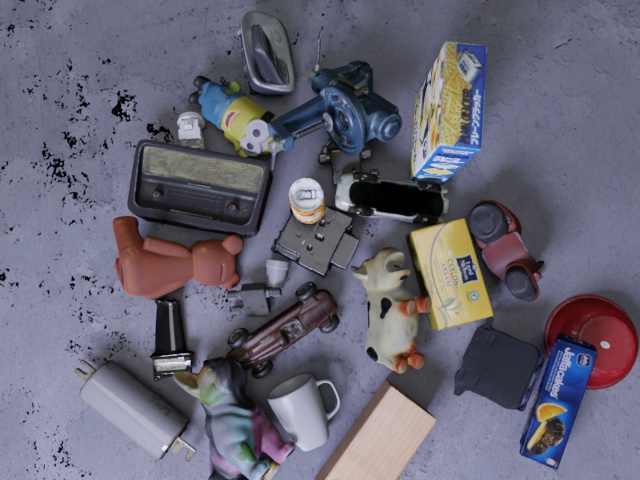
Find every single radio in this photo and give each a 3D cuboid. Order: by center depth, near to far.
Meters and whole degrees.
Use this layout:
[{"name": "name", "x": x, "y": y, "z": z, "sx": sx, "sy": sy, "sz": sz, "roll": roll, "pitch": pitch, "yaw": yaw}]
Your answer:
[{"name": "radio", "x": -0.205, "y": -0.084, "z": 0.922, "sx": 0.230, "sy": 0.073, "sz": 0.131, "roll": 10, "pitch": 83, "yaw": 2}]

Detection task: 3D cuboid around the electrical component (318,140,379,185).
[{"name": "electrical component", "x": 0.048, "y": -0.141, "z": 0.946, "sx": 0.102, "sy": 0.045, "sz": 0.078, "roll": -12, "pitch": 112, "yaw": 2}]

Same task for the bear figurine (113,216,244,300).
[{"name": "bear figurine", "x": -0.236, "y": 0.026, "z": 0.901, "sx": 0.196, "sy": 0.120, "sz": 0.132, "roll": -11, "pitch": 38, "yaw": -26}]

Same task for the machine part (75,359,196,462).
[{"name": "machine part", "x": -0.302, "y": 0.276, "z": 0.878, "sx": 0.243, "sy": 0.079, "sz": 0.079, "roll": 36, "pitch": 85, "yaw": 6}]

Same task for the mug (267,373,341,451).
[{"name": "mug", "x": -0.017, "y": 0.279, "z": 0.880, "sx": 0.110, "sy": 0.081, "sz": 0.107, "roll": -23, "pitch": 94, "yaw": -7}]

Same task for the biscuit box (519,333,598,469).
[{"name": "biscuit box", "x": 0.378, "y": 0.253, "z": 0.854, "sx": 0.063, "sy": 0.059, "sz": 0.202, "roll": 18, "pitch": 97, "yaw": 21}]

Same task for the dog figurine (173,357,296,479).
[{"name": "dog figurine", "x": -0.154, "y": 0.296, "z": 0.859, "sx": 0.219, "sy": 0.108, "sz": 0.191, "roll": 45, "pitch": 117, "yaw": 22}]

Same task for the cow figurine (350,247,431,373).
[{"name": "cow figurine", "x": 0.112, "y": 0.108, "z": 0.885, "sx": 0.127, "sy": 0.085, "sz": 0.194, "roll": 10, "pitch": 100, "yaw": 42}]

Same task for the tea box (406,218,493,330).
[{"name": "tea box", "x": 0.215, "y": 0.058, "z": 0.905, "sx": 0.098, "sy": 0.068, "sz": 0.169, "roll": -16, "pitch": 83, "yaw": -2}]

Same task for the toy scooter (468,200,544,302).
[{"name": "toy scooter", "x": 0.320, "y": 0.019, "z": 0.895, "sx": 0.075, "sy": 0.135, "sz": 0.184, "roll": -36, "pitch": 62, "yaw": 31}]

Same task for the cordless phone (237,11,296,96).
[{"name": "cordless phone", "x": -0.100, "y": -0.332, "z": 0.898, "sx": 0.089, "sy": 0.184, "sz": 0.146, "roll": -11, "pitch": 83, "yaw": 4}]

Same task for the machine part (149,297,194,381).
[{"name": "machine part", "x": -0.255, "y": 0.165, "z": 0.912, "sx": 0.084, "sy": 0.039, "sz": 0.138, "roll": -9, "pitch": 85, "yaw": 8}]

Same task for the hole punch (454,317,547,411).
[{"name": "hole punch", "x": 0.301, "y": 0.211, "z": 0.885, "sx": 0.116, "sy": 0.092, "sz": 0.142, "roll": 22, "pitch": 88, "yaw": 40}]

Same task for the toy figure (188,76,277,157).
[{"name": "toy figure", "x": -0.140, "y": -0.218, "z": 0.936, "sx": 0.180, "sy": 0.082, "sz": 0.089, "roll": 39, "pitch": 55, "yaw": 12}]

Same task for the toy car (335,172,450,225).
[{"name": "toy car", "x": 0.125, "y": -0.070, "z": 0.921, "sx": 0.202, "sy": 0.056, "sz": 0.073, "roll": 7, "pitch": 90, "yaw": -10}]

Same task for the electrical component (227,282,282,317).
[{"name": "electrical component", "x": -0.108, "y": 0.103, "z": 0.910, "sx": 0.094, "sy": 0.021, "sz": 0.063, "roll": -6, "pitch": 125, "yaw": 6}]

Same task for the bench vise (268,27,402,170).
[{"name": "bench vise", "x": 0.006, "y": -0.212, "z": 0.885, "sx": 0.241, "sy": 0.128, "sz": 0.224, "roll": -30, "pitch": 64, "yaw": -20}]

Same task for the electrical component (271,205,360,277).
[{"name": "electrical component", "x": -0.002, "y": -0.003, "z": 0.920, "sx": 0.134, "sy": 0.058, "sz": 0.115, "roll": 25, "pitch": 86, "yaw": 4}]

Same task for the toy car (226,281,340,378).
[{"name": "toy car", "x": -0.060, "y": 0.152, "z": 0.891, "sx": 0.202, "sy": 0.053, "sz": 0.089, "roll": -33, "pitch": 113, "yaw": -5}]
